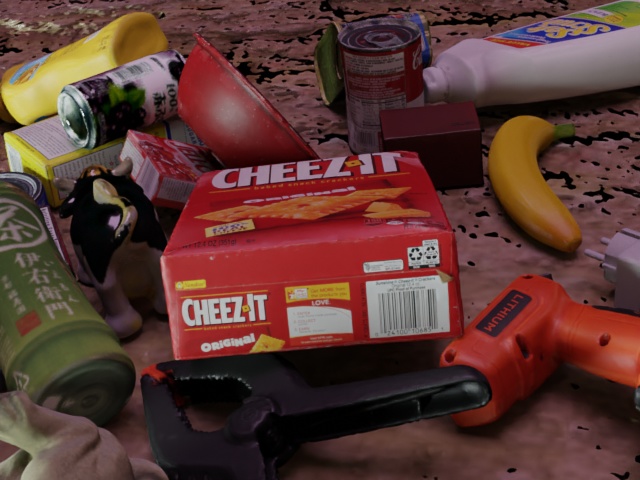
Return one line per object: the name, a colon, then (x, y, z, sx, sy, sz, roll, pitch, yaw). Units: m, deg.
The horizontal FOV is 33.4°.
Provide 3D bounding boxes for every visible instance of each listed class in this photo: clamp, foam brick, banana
clamp: (-0.021, 0.101, 0.576, 0.164, 0.036, 0.210, -41, 36, -21)
foam brick: (0.088, -0.073, 0.848, 0.078, 0.051, 0.053, -5, 33, 4)
banana: (0.162, -0.053, 0.814, 0.070, 0.037, 0.197, 1, 32, 12)

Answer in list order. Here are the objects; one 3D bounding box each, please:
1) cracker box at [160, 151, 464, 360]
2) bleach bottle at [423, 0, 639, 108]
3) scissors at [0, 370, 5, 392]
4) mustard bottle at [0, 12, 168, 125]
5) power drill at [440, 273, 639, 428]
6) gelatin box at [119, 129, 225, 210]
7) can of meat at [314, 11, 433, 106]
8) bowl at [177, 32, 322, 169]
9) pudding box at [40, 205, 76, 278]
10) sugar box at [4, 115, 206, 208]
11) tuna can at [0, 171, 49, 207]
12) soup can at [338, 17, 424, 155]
cracker box: (-0.004, 0.001, 0.680, 0.164, 0.072, 0.213, -5, 17, 1)
bleach bottle: (0.203, -0.156, 0.937, 0.250, 0.068, 0.103, -15, 30, -18)
scissors: (-0.239, 0.120, 0.629, 0.096, 0.016, 0.201, -6, 31, 4)
mustard bottle: (-0.238, -0.150, 0.991, 0.192, 0.058, 0.096, -16, 26, 28)
power drill: (0.159, 0.080, 0.553, 0.188, 0.057, 0.184, 10, 33, 40)
gelatin box: (-0.110, -0.053, 0.842, 0.073, 0.030, 0.089, 11, 22, -32)
can of meat: (0.048, -0.165, 0.966, 0.083, 0.057, 0.102, -12, -6, -13)
bowl: (-0.060, -0.084, 0.830, 0.055, 0.162, 0.162, -43, 37, 0)
pudding box: (-0.237, 0.023, 0.765, 0.113, 0.039, 0.090, -14, 33, -15)
sugar box: (-0.174, -0.089, 0.929, 0.175, 0.048, 0.093, -22, 35, -30)
tuna can: (-0.257, -0.021, 0.842, 0.086, 0.034, 0.086, -5, 32, 3)
soup can: (0.053, -0.125, 0.888, 0.068, 0.102, 0.068, -5, 31, 3)
